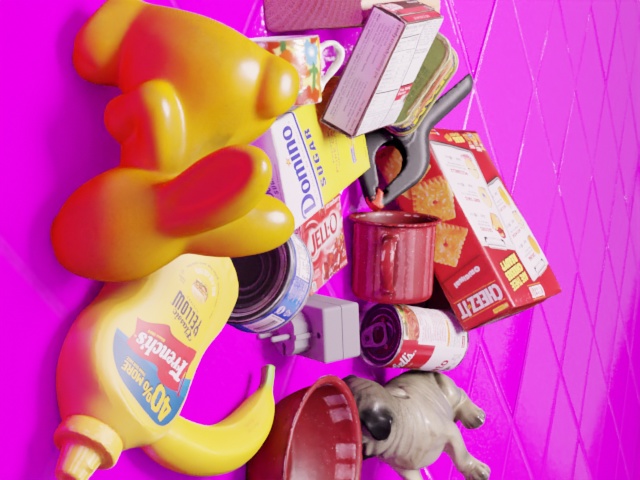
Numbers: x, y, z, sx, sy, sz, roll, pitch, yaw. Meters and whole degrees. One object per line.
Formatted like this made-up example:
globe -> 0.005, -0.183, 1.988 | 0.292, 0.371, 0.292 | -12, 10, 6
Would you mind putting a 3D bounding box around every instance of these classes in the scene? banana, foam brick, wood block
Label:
banana -> -0.082, 0.143, 0.799 | 0.197, 0.037, 0.069 | -6, 79, -67
foam brick -> 0.110, 0.067, 1.192 | 0.078, 0.053, 0.051 | 46, 50, -58
wood block -> 0.033, -0.237, 0.966 | 0.205, 0.091, 0.090 | -25, 114, -63

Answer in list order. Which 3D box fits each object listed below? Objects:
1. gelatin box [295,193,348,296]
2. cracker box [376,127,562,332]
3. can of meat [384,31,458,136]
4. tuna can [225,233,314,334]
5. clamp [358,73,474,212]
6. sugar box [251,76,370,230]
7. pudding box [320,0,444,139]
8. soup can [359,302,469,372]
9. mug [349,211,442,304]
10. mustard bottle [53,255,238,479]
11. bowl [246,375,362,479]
gelatin box -> -0.006, 0.001, 0.959 | 0.089, 0.030, 0.073 | -38, 125, -60
cracker box -> 0.162, -0.016, 1.161 | 0.163, 0.072, 0.214 | -6, 68, -60
can of meat -> 0.084, -0.152, 1.009 | 0.102, 0.057, 0.084 | -56, 173, 7
tuna can -> -0.050, 0.025, 0.798 | 0.033, 0.086, 0.086 | 34, 60, -59
clamp -> 0.070, -0.116, 1.077 | 0.039, 0.120, 0.171 | 92, 23, -77
sugar box -> -0.012, -0.078, 0.924 | 0.176, 0.048, 0.093 | -46, 128, -59
pudding box -> 0.053, -0.147, 0.909 | 0.089, 0.039, 0.114 | -27, 144, -60
soup can -> 0.096, 0.100, 1.099 | 0.102, 0.069, 0.068 | 10, 81, -40
mug -> 0.072, 0.019, 1.056 | 0.117, 0.093, 0.081 | -54, 147, -78
mustard bottle -> -0.118, 0.073, 0.683 | 0.096, 0.058, 0.191 | 62, 38, -36
bowl -> -0.018, 0.194, 0.910 | 0.161, 0.055, 0.162 | 1, 90, -66
